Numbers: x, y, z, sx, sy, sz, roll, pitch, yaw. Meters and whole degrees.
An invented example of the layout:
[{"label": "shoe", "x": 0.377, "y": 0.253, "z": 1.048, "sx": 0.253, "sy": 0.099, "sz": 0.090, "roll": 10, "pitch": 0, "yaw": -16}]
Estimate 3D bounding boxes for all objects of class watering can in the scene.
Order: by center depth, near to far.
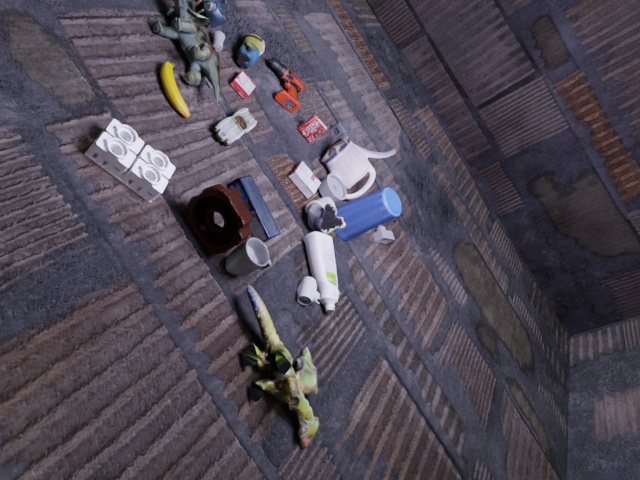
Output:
[{"label": "watering can", "x": 0.144, "y": -0.314, "z": 2.031, "sx": 0.223, "sy": 0.103, "sz": 0.353, "roll": 49, "pitch": 62, "yaw": -12}]

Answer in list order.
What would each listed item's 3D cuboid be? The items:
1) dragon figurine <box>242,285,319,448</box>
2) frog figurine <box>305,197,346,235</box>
[{"label": "dragon figurine", "x": -0.084, "y": 0.323, "z": 1.342, "sx": 0.240, "sy": 0.121, "sz": 0.417, "roll": 32, "pitch": 41, "yaw": -62}, {"label": "frog figurine", "x": 0.005, "y": -0.089, "z": 1.771, "sx": 0.136, "sy": 0.122, "sz": 0.162, "roll": 27, "pitch": 9, "yaw": -29}]
